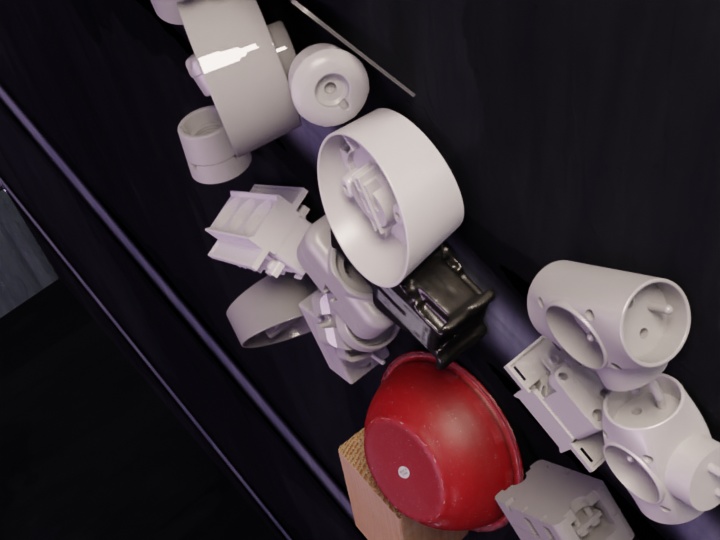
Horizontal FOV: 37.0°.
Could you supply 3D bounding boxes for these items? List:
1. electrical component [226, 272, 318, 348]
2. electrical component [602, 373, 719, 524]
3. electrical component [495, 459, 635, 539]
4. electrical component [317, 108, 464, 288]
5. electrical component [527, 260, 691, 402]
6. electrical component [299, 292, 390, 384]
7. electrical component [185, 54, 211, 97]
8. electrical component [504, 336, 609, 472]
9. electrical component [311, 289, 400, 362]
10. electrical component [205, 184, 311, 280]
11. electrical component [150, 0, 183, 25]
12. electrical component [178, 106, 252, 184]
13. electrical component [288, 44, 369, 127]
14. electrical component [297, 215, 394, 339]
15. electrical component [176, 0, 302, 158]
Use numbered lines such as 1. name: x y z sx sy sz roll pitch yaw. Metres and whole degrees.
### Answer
1. electrical component: -0.072 0.039 1.008 0.064 0.099 0.099 56 164 12
2. electrical component: 0.174 0.104 0.578 0.079 0.044 0.077 29 150 53
3. electrical component: 0.149 0.182 0.782 0.055 0.050 0.089 58 163 -13
4. electrical component: 0.015 -0.047 0.664 0.099 0.064 0.099 47 162 20
5. electrical component: 0.133 0.035 0.553 0.079 0.044 0.077 59 162 -20
6. electrical component: -0.003 0.060 0.945 0.076 0.047 0.083 32 153 49
7. electrical component: -0.107 -0.145 0.841 0.061 0.035 0.035 57 162 -20
8. electrical component: 0.131 0.073 0.639 0.081 0.042 0.063 50 159 7
9. electrical component: -0.001 0.036 0.873 0.057 0.058 0.078 3 105 64
10. electrical component: -0.081 -0.032 0.938 0.063 0.078 0.121 36 170 -24
11. electrical component: -0.140 -0.225 0.755 0.079 0.044 0.077 46 161 23
12. electrical component: -0.127 -0.109 0.929 0.055 0.055 0.047 36 152 44
13. electrical component: -0.024 -0.119 0.665 0.048 0.048 0.062 63 179 -29
14. electrical component: 0.000 0.000 0.811 0.095 0.054 0.059 52 163 4
15. electrical component: -0.073 -0.135 0.711 0.108 0.060 0.108 159 90 -87
